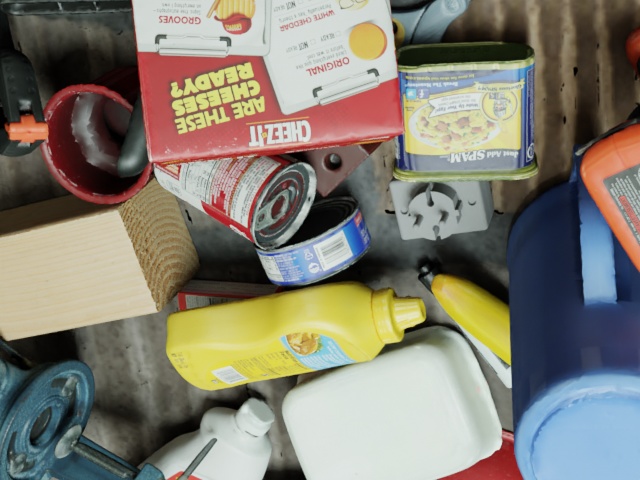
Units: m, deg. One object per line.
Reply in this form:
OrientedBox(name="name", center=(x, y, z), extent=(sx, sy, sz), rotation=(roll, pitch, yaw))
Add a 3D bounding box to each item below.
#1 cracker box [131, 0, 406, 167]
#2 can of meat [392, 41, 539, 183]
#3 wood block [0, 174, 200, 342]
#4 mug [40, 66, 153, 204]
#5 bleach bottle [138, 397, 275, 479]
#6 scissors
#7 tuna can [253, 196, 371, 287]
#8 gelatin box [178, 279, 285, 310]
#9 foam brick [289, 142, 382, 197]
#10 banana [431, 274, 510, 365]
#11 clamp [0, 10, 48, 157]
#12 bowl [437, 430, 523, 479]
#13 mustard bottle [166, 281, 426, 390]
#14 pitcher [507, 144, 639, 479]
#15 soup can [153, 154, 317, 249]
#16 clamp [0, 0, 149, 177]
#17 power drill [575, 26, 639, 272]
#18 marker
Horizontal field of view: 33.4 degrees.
OrientedBox(name="cracker box", center=(-0.040, -0.162, 0.693), extent=(0.164, 0.072, 0.214), rotation=(-7, 91, -2))
OrientedBox(name="can of meat", center=(0.099, -0.089, 0.738), extent=(0.102, 0.057, 0.084), rotation=(-1, 116, 9))
OrientedBox(name="wood block", center=(-0.217, 0.019, 0.882), extent=(0.206, 0.090, 0.091), rotation=(-12, 109, 23))
OrientedBox(name="mug", center=(-0.145, -0.089, 0.813), extent=(0.117, 0.081, 0.093), rotation=(-22, 105, 25))
OrientedBox(name="bleach bottle", center=(-0.129, 0.225, 0.964), extent=(0.102, 0.068, 0.251), rotation=(38, 117, -5))
OrientedBox(name="scissors", center=(0.095, -0.146, 0.750), extent=(0.202, 0.016, 0.096), rotation=(-19, 108, 24))
OrientedBox(name="tuna can", center=(-0.005, 0.001, 0.808), extent=(0.086, 0.086, 0.034), rotation=(-15, 110, 23))
OrientedBox(name="gelatin box", center=(-0.070, 0.072, 0.893), extent=(0.089, 0.030, 0.073), rotation=(2, 114, 15))
OrientedBox(name="foam brick", center=(0.000, -0.081, 0.788), extent=(0.078, 0.051, 0.053), rotation=(45, 119, -6))
OrientedBox(name="banana", center=(0.162, 0.085, 0.805), extent=(0.198, 0.069, 0.037), rotation=(38, 86, -1))
OrientedBox(name="clamp", center=(-0.242, -0.106, 0.813), extent=(0.039, 0.171, 0.120), rotation=(-9, 130, -21))
OrientedBox(name="bowl", center=(0.133, 0.238, 0.890), extent=(0.162, 0.055, 0.162), rotation=(7, 116, 15))
OrientedBox(name="mustard bottle", center=(-0.014, 0.070, 0.811), extent=(0.192, 0.058, 0.096), rotation=(-12, 151, 19))
OrientedBox(name="pitcher", center=(0.181, 0.056, 0.683), extent=(0.149, 0.242, 0.145), rotation=(37, 119, -8))
OrientedBox(name="soup can", center=(-0.063, -0.046, 0.770), extent=(0.102, 0.068, 0.068), rotation=(30, 121, 27))
OrientedBox(name="clamp", center=(-0.113, -0.170, 0.749), extent=(0.210, 0.036, 0.164), rotation=(-44, 81, 0))
OrientedBox(name="power drill", center=(0.234, -0.038, 0.659), extent=(0.057, 0.187, 0.184), rotation=(-30, 99, 36))
OrientedBox(name="marker", center=(0.118, 0.066, 0.836), extent=(0.020, 0.020, 0.121), rotation=(-35, 100, 27))
